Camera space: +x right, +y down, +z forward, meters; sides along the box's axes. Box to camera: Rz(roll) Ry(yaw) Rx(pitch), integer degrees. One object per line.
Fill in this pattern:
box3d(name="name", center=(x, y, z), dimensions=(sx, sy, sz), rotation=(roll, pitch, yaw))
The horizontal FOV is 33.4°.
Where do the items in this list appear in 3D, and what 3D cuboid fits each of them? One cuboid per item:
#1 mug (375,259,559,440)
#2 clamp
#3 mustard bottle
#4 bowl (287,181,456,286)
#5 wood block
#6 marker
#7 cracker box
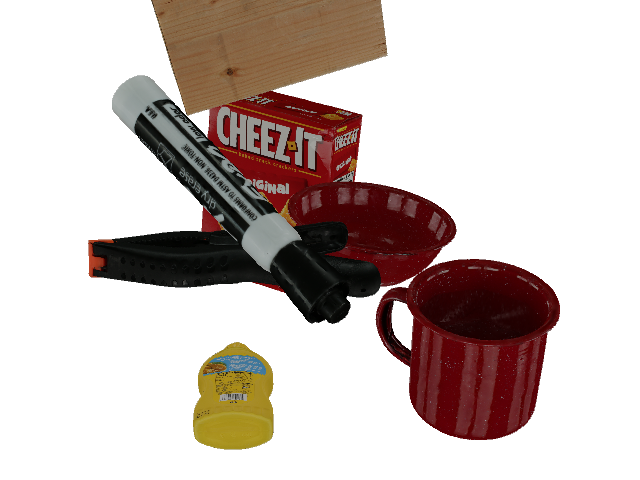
box3d(name="mug", center=(0.087, 0.067, 0.673), dimensions=(0.117, 0.081, 0.093), rotation=(17, 35, 24))
box3d(name="clamp", center=(-0.061, 0.014, 0.778), dimensions=(0.209, 0.036, 0.165), rotation=(-2, 11, -13))
box3d(name="mustard bottle", center=(-0.108, 0.185, 1.350), dimensions=(0.096, 0.058, 0.191), rotation=(-2, 26, -2))
box3d(name="bowl", center=(0.046, -0.001, 1.019), dimensions=(0.162, 0.055, 0.162), rotation=(6, 25, -3))
box3d(name="wood block", center=(-0.049, -0.208, 1.038), dimensions=(0.206, 0.090, 0.091), rotation=(-17, -43, -5))
box3d(name="marker", center=(-0.031, -0.015, 0.369), dimensions=(0.121, 0.020, 0.020), rotation=(45, 24, 26))
box3d(name="cracker box", center=(-0.050, -0.053, 1.213), dimensions=(0.164, 0.214, 0.072), rotation=(18, 26, 24))
